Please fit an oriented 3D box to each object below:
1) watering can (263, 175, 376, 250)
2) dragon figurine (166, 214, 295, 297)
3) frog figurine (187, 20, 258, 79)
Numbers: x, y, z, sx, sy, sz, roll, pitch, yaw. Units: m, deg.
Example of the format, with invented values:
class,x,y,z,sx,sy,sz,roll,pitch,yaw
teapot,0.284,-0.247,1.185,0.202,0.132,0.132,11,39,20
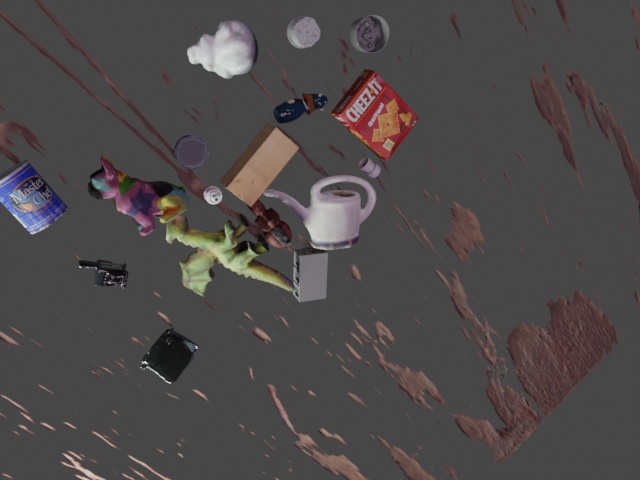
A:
class,x,y,z,sx,sy,sz,roll,pitch,yaw
watering can,0.005,-0.076,1.500,0.349,0.105,0.221,-7,110,-20
dragon figurine,-0.271,0.067,1.446,0.242,0.124,0.404,-32,116,8
frog figurine,-0.238,-0.468,1.260,0.160,0.125,0.134,-10,131,-33
